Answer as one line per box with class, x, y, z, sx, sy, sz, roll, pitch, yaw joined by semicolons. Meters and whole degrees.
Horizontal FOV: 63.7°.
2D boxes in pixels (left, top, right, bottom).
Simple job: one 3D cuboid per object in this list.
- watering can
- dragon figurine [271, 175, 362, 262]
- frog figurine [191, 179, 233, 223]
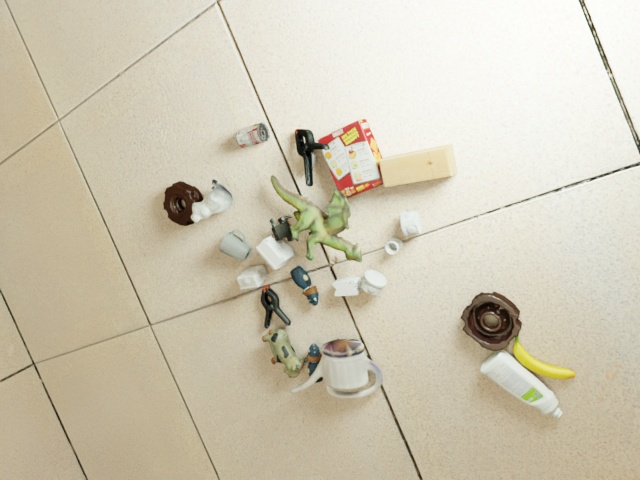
watering can;0.049;0.466;1.842;0.347;0.222;0.105;-4;13;11
dragon figurine;0.005;-0.086;1.714;0.239;0.410;0.124;-31;0;34
frog figurine;-0.400;-0.124;1.900;0.122;0.162;0.136;34;-21;-18
